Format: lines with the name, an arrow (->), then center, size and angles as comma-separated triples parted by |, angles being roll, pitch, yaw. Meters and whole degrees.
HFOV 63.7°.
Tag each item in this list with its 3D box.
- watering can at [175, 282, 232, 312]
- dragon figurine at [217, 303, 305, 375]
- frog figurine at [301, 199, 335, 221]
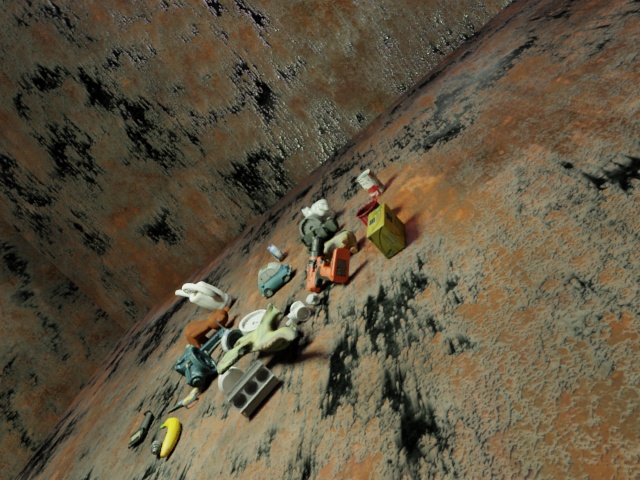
watering can -> -0.536, 0.261, 2.370 | 0.223, 0.106, 0.344 | 31, -23, -21
dragon figurine -> -0.175, 0.295, 1.416 | 0.244, 0.122, 0.409 | -40, 3, -7
frog figurine -> 0.007, -0.111, 2.213 | 0.137, 0.123, 0.159 | 6, -3, -29
